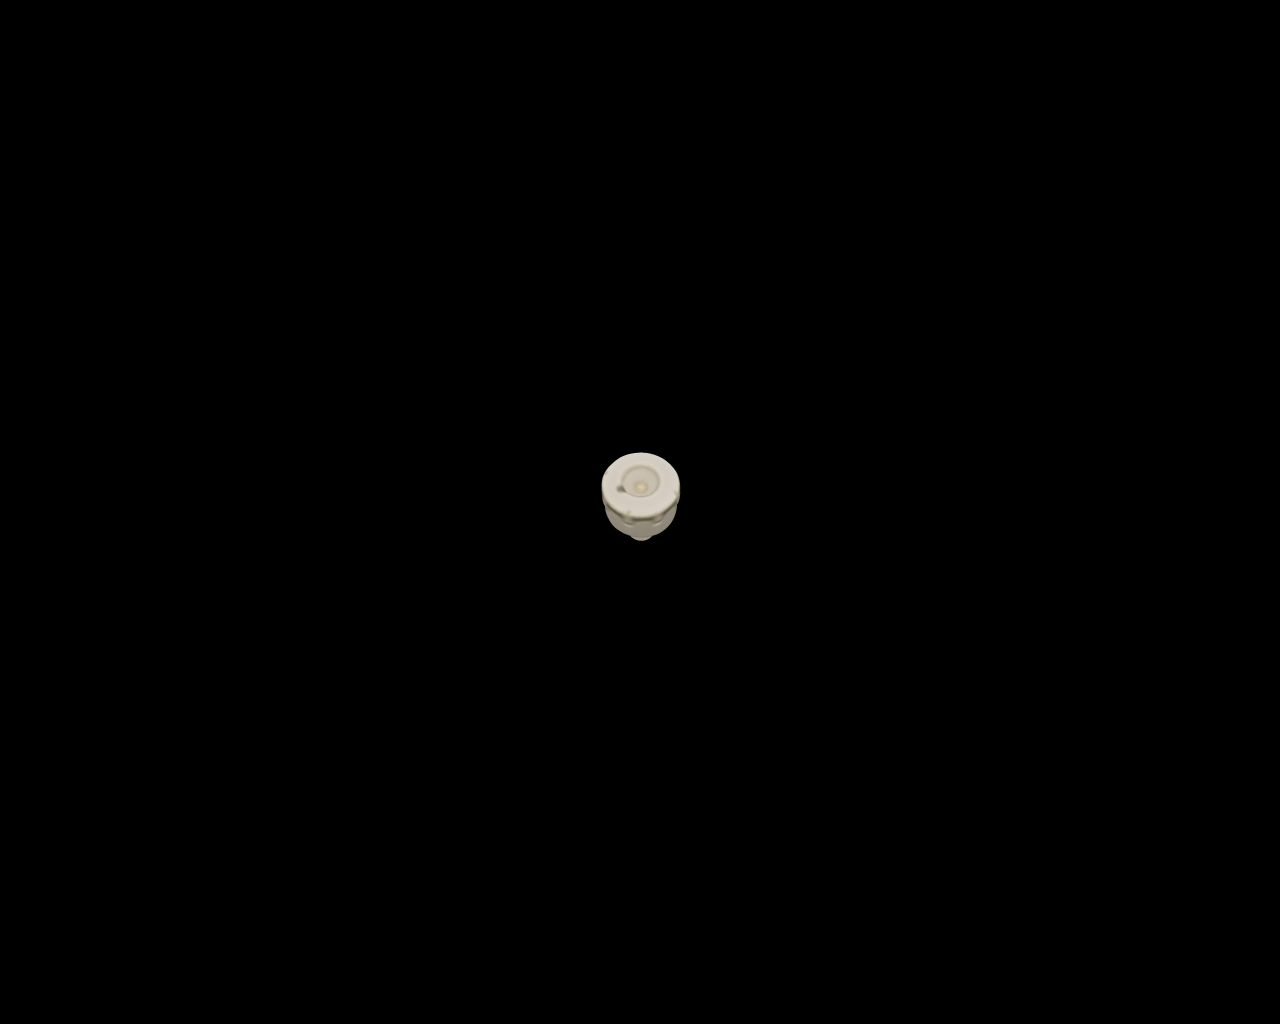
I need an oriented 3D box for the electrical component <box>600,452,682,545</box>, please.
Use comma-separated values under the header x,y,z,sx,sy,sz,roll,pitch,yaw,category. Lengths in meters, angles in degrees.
x,y,z,sx,sy,sz,roll,pitch,yaw,category
0.001,-0.003,0.650,0.048,0.048,0.062,0,-32,0,electrical component
